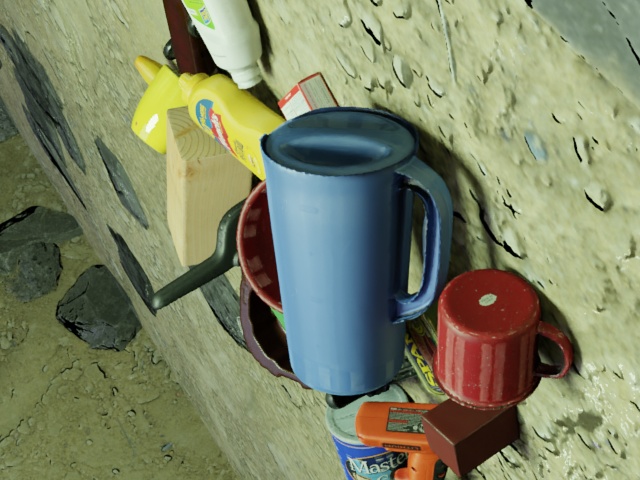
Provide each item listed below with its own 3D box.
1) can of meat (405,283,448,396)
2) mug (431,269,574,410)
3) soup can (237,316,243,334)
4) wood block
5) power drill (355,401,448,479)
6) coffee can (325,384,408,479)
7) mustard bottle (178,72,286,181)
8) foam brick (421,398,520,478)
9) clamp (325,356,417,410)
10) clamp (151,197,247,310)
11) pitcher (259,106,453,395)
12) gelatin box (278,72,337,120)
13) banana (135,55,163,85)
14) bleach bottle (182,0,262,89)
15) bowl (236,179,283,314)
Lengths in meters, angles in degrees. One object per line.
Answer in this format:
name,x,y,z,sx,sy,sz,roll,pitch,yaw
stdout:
can of meat,0.119,0.093,1.005,0.102,0.057,0.084,60,161,2
mug,0.148,0.081,0.869,0.117,0.093,0.081,16,137,22
soup can,-0.051,0.108,1.437,0.068,0.102,0.068,52,162,25
wood block,-0.142,-0.069,1.349,0.206,0.090,0.090,99,155,-51
power drill,0.086,0.265,1.224,0.057,0.184,0.187,-79,-15,-47
coffee can,0.072,0.256,1.324,0.103,0.102,0.140,40,154,49
mustard bottle,-0.092,-0.132,1.191,0.192,0.058,0.096,41,160,27
foam brick,0.146,0.181,1.032,0.053,0.078,0.051,41,153,47
clamp,0.070,0.156,1.216,0.171,0.120,0.039,11,-118,-84
clamp,-0.091,0.031,1.324,0.164,0.210,0.036,34,177,-30
pitcher,0.029,0.017,0.937,0.149,0.145,0.243,-108,13,-58
gelatin box,0.000,-0.113,1.057,0.089,0.030,0.073,61,162,-1
banana,-0.187,-0.168,1.448,0.037,0.069,0.198,-36,73,35
bleach bottle,-0.121,-0.273,1.090,0.103,0.068,0.251,34,151,56
bowl,-0.007,0.001,1.137,0.162,0.055,0.162,4,99,28
